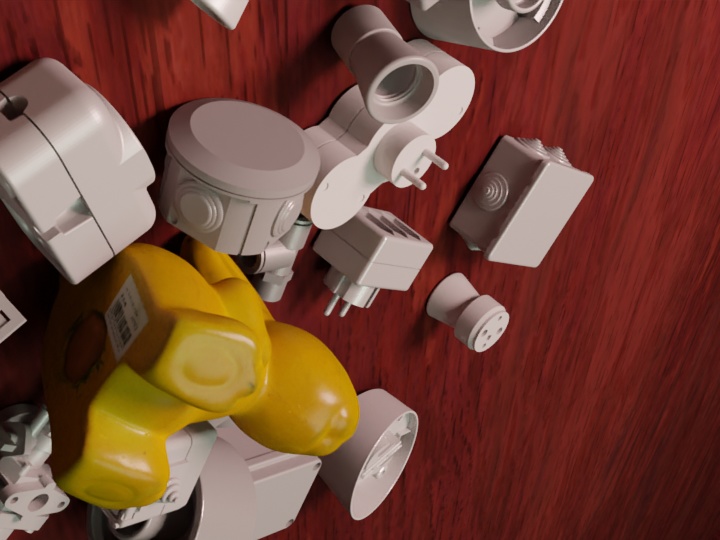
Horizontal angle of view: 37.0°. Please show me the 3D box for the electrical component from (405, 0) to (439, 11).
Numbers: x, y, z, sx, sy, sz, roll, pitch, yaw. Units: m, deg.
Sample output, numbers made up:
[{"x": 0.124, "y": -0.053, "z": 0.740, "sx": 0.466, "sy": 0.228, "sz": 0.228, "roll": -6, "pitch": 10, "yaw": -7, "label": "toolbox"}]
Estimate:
[{"x": 0.042, "y": -0.193, "z": 0.577, "sx": 0.077, "sy": 0.047, "sz": 0.065, "roll": -40, "pitch": 149, "yaw": -16, "label": "electrical component"}]

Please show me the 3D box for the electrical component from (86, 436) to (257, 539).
[{"x": -0.127, "y": 0.154, "z": 0.688, "sx": 0.108, "sy": 0.108, "sz": 0.060, "roll": -54, "pitch": 144, "yaw": 7, "label": "electrical component"}]

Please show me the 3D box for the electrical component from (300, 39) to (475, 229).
[{"x": 0.021, "y": -0.075, "z": 0.655, "sx": 0.138, "sy": 0.074, "sz": 0.052, "roll": -42, "pitch": 149, "yaw": -13, "label": "electrical component"}]

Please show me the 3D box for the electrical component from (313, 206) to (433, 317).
[{"x": 0.000, "y": 0.000, "z": 0.738, "sx": 0.066, "sy": 0.047, "sz": 0.076, "roll": 8, "pitch": 117, "yaw": -57, "label": "electrical component"}]

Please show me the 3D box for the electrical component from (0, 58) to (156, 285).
[{"x": -0.136, "y": -0.047, "z": 0.497, "sx": 0.059, "sy": 0.054, "sz": 0.095, "roll": -40, "pitch": 149, "yaw": -17, "label": "electrical component"}]

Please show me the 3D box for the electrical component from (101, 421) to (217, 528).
[{"x": -0.129, "y": 0.102, "z": 0.632, "sx": 0.061, "sy": 0.096, "sz": 0.061, "roll": -7, "pitch": 130, "yaw": -51, "label": "electrical component"}]

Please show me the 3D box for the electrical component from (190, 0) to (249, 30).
[{"x": -0.059, "y": -0.146, "z": 0.497, "sx": 0.055, "sy": 0.045, "sz": 0.045, "roll": -51, "pitch": 150, "yaw": 1, "label": "electrical component"}]

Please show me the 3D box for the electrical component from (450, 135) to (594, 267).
[{"x": 0.126, "y": -0.054, "z": 0.846, "sx": 0.100, "sy": 0.048, "sz": 0.099, "roll": 6, "pitch": 119, "yaw": -55, "label": "electrical component"}]

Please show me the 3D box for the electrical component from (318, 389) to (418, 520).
[{"x": 0.008, "y": 0.152, "z": 0.905, "sx": 0.099, "sy": 0.064, "sz": 0.099, "roll": -34, "pitch": 146, "yaw": -26, "label": "electrical component"}]

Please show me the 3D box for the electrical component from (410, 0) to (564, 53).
[{"x": 0.079, "y": -0.180, "z": 0.649, "sx": 0.099, "sy": 0.064, "sz": 0.099, "roll": -23, "pitch": 128, "yaw": -34, "label": "electrical component"}]

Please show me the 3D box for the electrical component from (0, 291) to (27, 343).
[{"x": -0.187, "y": 0.007, "z": 0.472, "sx": 0.042, "sy": 0.081, "sz": 0.064, "roll": -42, "pitch": 178, "yaw": -11, "label": "electrical component"}]

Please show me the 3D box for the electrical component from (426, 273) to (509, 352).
[{"x": 0.089, "y": 0.035, "z": 0.891, "sx": 0.045, "sy": 0.055, "sz": 0.045, "roll": -34, "pitch": 146, "yaw": -26, "label": "electrical component"}]

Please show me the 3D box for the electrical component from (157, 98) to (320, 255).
[{"x": -0.065, "y": -0.050, "z": 0.564, "sx": 0.080, "sy": 0.080, "sz": 0.051, "roll": -19, "pitch": 143, "yaw": -42, "label": "electrical component"}]

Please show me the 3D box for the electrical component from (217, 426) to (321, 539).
[{"x": -0.092, "y": 0.157, "z": 0.783, "sx": 0.113, "sy": 0.057, "sz": 0.078, "roll": -9, "pitch": 132, "yaw": -49, "label": "electrical component"}]

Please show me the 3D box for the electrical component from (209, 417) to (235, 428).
[{"x": -0.091, "y": 0.077, "z": 0.705, "sx": 0.066, "sy": 0.047, "sz": 0.076, "roll": -32, "pitch": 145, "yaw": -29, "label": "electrical component"}]

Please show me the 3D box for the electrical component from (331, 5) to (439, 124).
[{"x": 0.011, "y": -0.118, "z": 0.601, "sx": 0.044, "sy": 0.065, "sz": 0.044, "roll": -18, "pitch": 140, "yaw": -16, "label": "electrical component"}]
